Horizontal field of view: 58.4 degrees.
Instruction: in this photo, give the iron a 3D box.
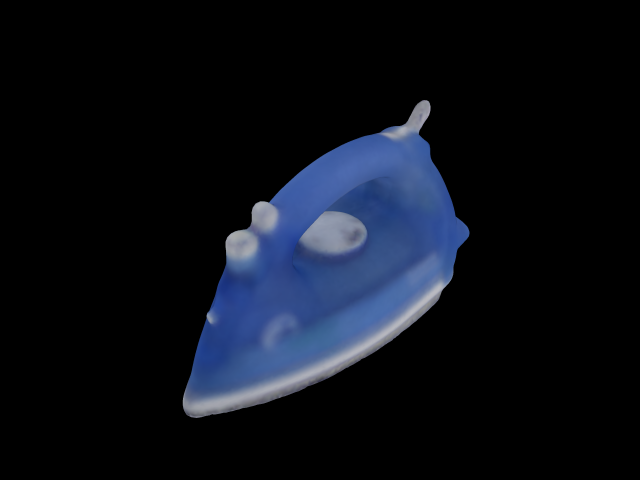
[{"bbox_3d":[0.004,0.001,0.400,0.118,0.141,0.259,27,44,33],"label":"iron"}]
